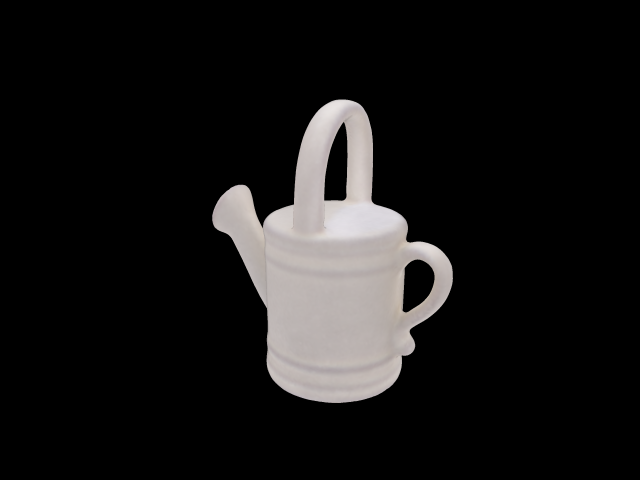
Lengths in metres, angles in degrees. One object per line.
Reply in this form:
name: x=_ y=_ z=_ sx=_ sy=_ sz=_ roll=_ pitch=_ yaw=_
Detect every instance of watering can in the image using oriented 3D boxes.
watering can: x=0.003 y=0.002 z=0.398 sx=0.172 sy=0.194 sz=0.101 roll=2 pitch=18 yaw=6
